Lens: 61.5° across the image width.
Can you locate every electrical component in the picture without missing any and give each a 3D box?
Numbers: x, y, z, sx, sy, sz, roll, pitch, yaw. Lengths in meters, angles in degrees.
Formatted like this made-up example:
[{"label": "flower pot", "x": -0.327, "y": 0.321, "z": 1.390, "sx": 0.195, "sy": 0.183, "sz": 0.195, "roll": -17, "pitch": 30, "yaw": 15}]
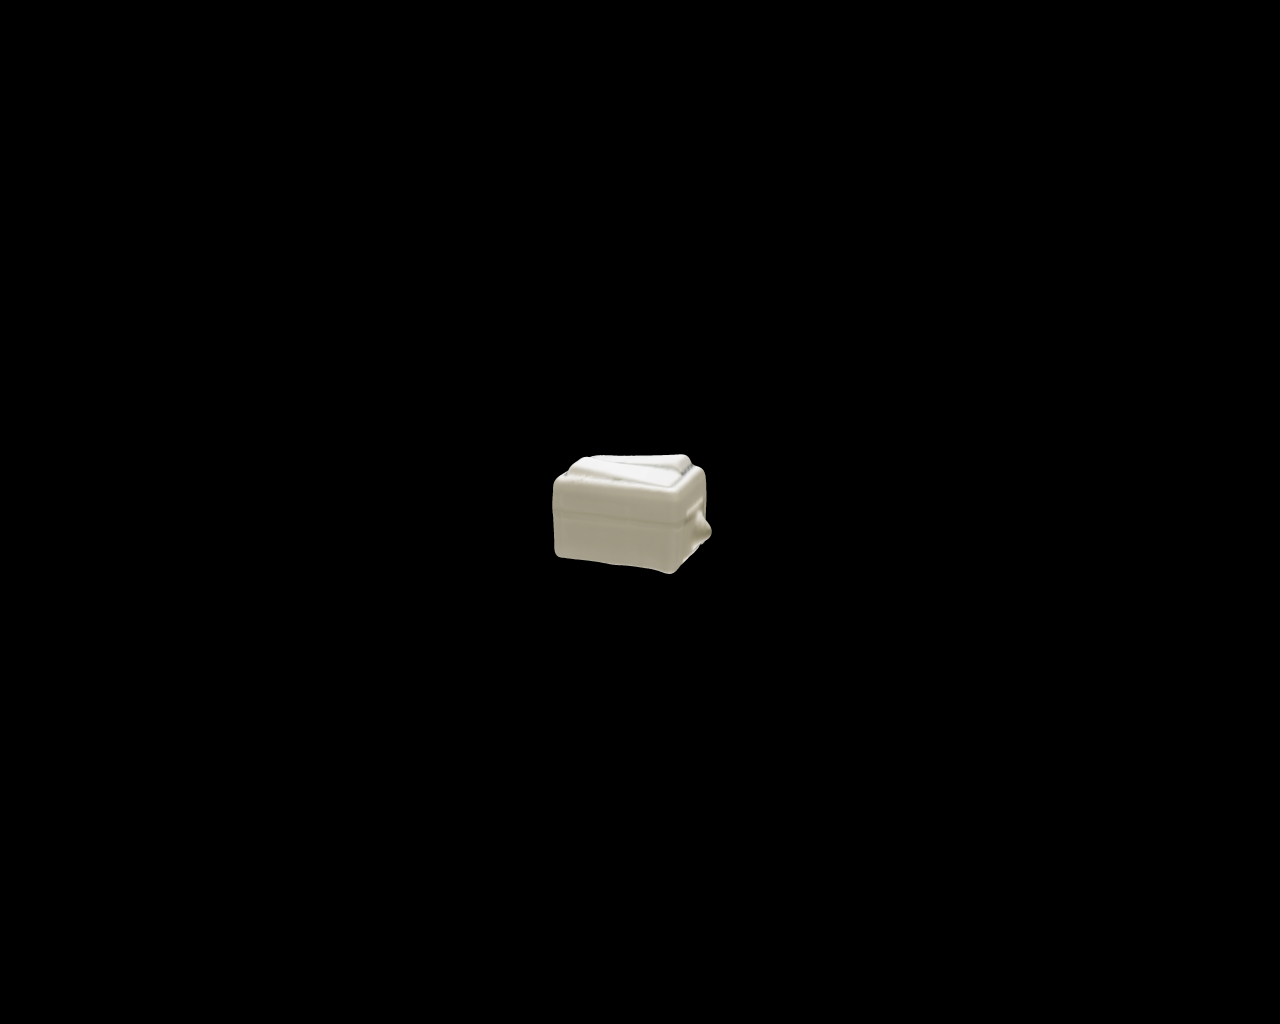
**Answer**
[{"label": "electrical component", "x": 0.001, "y": -0.003, "z": 0.650, "sx": 0.096, "sy": 0.061, "sz": 0.062, "roll": 7, "pitch": 20, "yaw": 20}]
